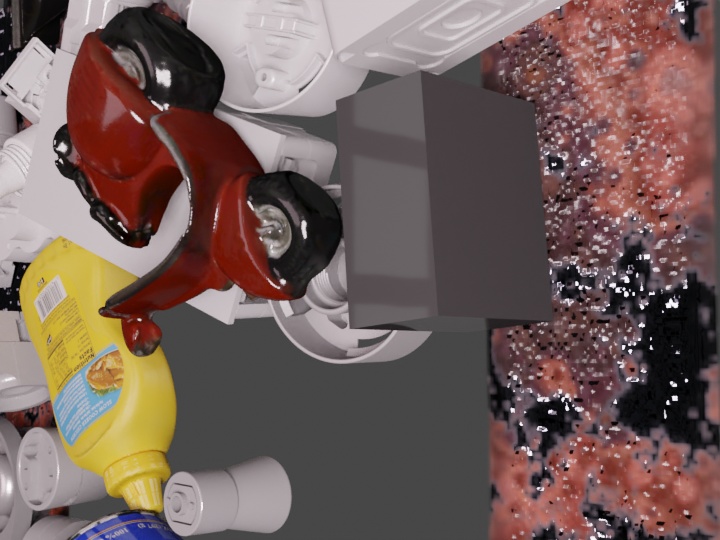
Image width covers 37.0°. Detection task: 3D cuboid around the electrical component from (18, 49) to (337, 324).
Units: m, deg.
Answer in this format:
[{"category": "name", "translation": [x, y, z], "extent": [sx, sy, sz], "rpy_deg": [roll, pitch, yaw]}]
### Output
[{"category": "electrical component", "translation": [-0.110, -0.053, 0.637], "extent": [0.186, 0.060, 0.105], "rpy_deg": [24, 104, 32]}]

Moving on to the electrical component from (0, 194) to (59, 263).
[{"category": "electrical component", "translation": [-0.232, -0.038, 0.764], "extent": [0.138, 0.074, 0.052], "rpy_deg": [-11, 79, 43]}]

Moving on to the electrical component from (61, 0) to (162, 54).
[{"category": "electrical component", "translation": [-0.165, -0.168, 0.722], "extent": [0.078, 0.058, 0.057], "rpy_deg": [22, 105, 43]}]

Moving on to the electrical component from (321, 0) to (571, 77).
[{"category": "electrical component", "translation": [0.041, -0.142, 0.503], "extent": [0.113, 0.078, 0.057], "rpy_deg": [-24, 73, 41]}]

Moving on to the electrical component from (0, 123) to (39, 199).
[{"category": "electrical component", "translation": [-0.216, -0.066, 0.694], "extent": [0.043, 0.062, 0.043], "rpy_deg": [27, 137, 28]}]

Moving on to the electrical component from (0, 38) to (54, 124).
[{"category": "electrical component", "translation": [-0.196, -0.112, 0.723], "extent": [0.064, 0.081, 0.042], "rpy_deg": [17, 69, 43]}]

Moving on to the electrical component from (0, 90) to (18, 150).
[{"category": "electrical component", "translation": [-0.291, -0.102, 0.850], "extent": [0.040, 0.040, 0.078], "rpy_deg": [-22, 72, 41]}]

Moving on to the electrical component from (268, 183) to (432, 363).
[{"category": "electrical component", "translation": [0.000, 0.000, 0.558], "extent": [0.099, 0.064, 0.099], "rpy_deg": [3, 95, 32]}]

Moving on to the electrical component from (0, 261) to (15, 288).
[{"category": "electrical component", "translation": [-0.295, -0.021, 0.845], "extent": [0.066, 0.048, 0.055], "rpy_deg": [42, 123, 38]}]

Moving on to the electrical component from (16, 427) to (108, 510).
[{"category": "electrical component", "translation": [-0.200, 0.134, 0.737], "extent": [0.055, 0.047, 0.055], "rpy_deg": [-5, 83, 44]}]

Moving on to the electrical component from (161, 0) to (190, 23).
[{"category": "electrical component", "translation": [-0.109, -0.181, 0.679], "extent": [0.040, 0.040, 0.078], "rpy_deg": [-44, 58, 33]}]

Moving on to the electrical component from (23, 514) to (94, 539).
[{"category": "electrical component", "translation": [-0.185, 0.235, 0.710], "extent": [0.074, 0.052, 0.138], "rpy_deg": [-4, 85, 44]}]

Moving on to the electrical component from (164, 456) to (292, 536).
[{"category": "electrical component", "translation": [-0.076, 0.128, 0.604], "extent": [0.044, 0.065, 0.044], "rpy_deg": [-5, 83, 43]}]

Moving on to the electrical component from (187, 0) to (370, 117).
[{"category": "electrical component", "translation": [-0.040, -0.133, 0.590], "extent": [0.099, 0.064, 0.099], "rpy_deg": [-5, 83, 44]}]

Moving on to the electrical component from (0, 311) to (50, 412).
[{"category": "electrical component", "translation": [-0.247, 0.065, 0.758], "extent": [0.050, 0.089, 0.055], "rpy_deg": [-35, 64, 37]}]
